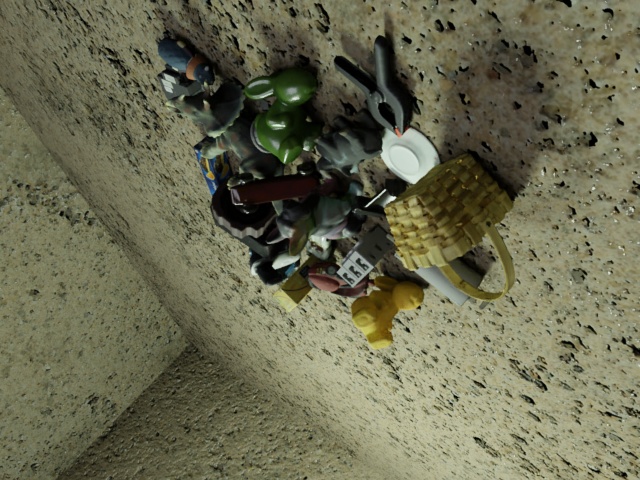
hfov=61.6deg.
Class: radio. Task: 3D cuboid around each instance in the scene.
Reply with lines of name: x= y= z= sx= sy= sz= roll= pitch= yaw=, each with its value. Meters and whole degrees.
radio: x=-0.179 y=-0.056 z=1.452 sx=0.230 sy=0.131 sz=0.073 roll=32 pitch=153 yaw=24

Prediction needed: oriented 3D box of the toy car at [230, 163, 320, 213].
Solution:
toy car: x=-0.100 y=-0.117 z=1.208 sx=0.053 sy=0.202 sz=0.089 roll=-114 pitch=17 yaw=-58

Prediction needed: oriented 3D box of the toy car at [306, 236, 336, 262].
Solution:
toy car: x=-0.003 y=-0.004 z=1.343 sx=0.074 sy=0.056 sz=0.201 roll=35 pitch=163 yaw=17

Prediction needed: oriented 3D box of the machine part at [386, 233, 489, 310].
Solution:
machine part: x=0.239 y=0.052 z=1.084 sx=0.243 sy=0.079 sz=0.079 roll=39 pitch=153 yaw=11

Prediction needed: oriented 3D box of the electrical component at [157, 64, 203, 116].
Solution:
electrical component: x=-0.327 y=-0.363 z=1.295 sx=0.115 sy=0.058 sz=0.134 roll=27 pitch=149 yaw=27

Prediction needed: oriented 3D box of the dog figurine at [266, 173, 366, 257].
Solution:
dog figurine: x=-0.009 y=-0.033 z=1.151 sx=0.109 sy=0.219 sz=0.191 roll=31 pitch=150 yaw=32

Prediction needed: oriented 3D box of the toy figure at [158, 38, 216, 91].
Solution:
toy figure: x=-0.291 y=-0.395 z=1.198 sx=0.154 sy=0.058 sz=0.064 roll=35 pitch=158 yaw=8

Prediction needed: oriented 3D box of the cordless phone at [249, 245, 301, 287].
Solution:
cordless phone: x=-0.109 y=0.066 z=1.447 sx=0.184 sy=0.147 sz=0.088 roll=-140 pitch=35 yaw=-64

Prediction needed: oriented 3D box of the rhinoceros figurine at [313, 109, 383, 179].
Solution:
rhinoceros figurine: x=0.051 y=-0.176 z=1.029 sx=0.112 sy=0.073 sz=0.190 roll=46 pitch=154 yaw=-18

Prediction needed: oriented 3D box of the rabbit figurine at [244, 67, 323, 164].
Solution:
rabbit figurine: x=-0.059 y=-0.264 z=1.039 sx=0.159 sy=0.121 sz=0.170 roll=42 pitch=136 yaw=19

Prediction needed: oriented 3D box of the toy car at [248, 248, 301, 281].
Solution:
toy car: x=-0.138 y=0.040 z=1.587 sx=0.161 sy=0.109 sz=0.103 roll=43 pitch=176 yaw=-23

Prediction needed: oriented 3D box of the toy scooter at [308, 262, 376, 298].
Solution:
toy scooter: x=0.066 y=0.103 z=1.375 sx=0.184 sy=0.075 sz=0.135 roll=23 pitch=158 yaw=-28

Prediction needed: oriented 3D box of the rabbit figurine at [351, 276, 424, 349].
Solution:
rabbit figurine: x=0.169 y=0.155 z=1.272 sx=0.121 sy=0.173 sz=0.162 roll=52 pitch=-163 yaw=-15

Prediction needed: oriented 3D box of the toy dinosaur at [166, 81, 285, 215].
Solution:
toy dinosaur: x=-0.160 y=-0.205 z=1.235 sx=0.404 sy=0.131 sz=0.192 roll=43 pitch=149 yaw=-18

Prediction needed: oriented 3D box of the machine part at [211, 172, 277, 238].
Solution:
machine part: x=-0.187 y=-0.089 z=1.378 sx=0.179 sy=0.179 sz=0.056 roll=39 pitch=155 yaw=11

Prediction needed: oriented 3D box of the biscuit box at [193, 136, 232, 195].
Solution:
biscuit box: x=-0.285 y=-0.188 z=1.489 sx=0.063 sy=0.059 sz=0.202 roll=29 pitch=150 yaw=28

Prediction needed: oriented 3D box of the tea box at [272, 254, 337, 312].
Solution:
tea box: x=-0.042 y=0.106 z=1.454 sx=0.068 sy=0.169 sz=0.098 roll=45 pitch=155 yaw=1

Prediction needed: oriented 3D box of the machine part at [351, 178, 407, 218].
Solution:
machine part: x=0.122 y=-0.079 z=1.077 sx=0.084 sy=0.039 sz=0.139 roll=18 pitch=154 yaw=-21
